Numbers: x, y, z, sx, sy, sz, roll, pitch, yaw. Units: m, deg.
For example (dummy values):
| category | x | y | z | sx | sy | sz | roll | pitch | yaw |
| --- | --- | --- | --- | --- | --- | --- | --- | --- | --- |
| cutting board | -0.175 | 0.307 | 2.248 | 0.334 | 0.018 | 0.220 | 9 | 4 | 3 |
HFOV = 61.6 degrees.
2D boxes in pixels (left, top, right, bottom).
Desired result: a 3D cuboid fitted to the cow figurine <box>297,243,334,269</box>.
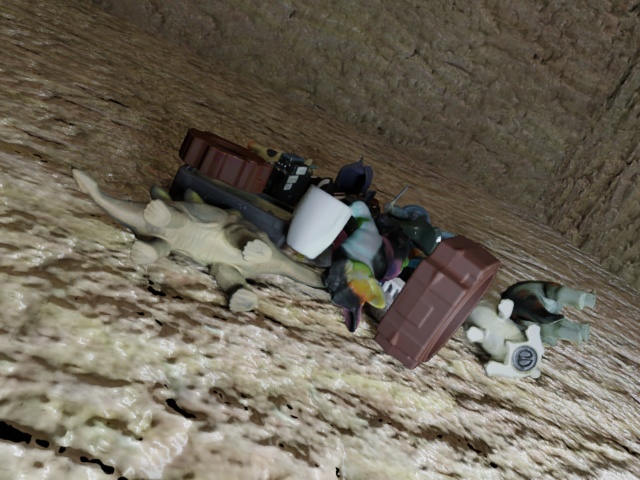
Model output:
| category | x | y | z | sx | sy | sz | roll | pitch | yaw |
| --- | --- | --- | --- | --- | --- | --- | --- | --- | --- |
| cow figurine | -0.001 | -0.005 | 1.058 | 0.098 | 0.068 | 0.167 | 26 | 21 | -25 |

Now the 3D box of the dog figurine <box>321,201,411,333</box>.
| category | x | y | z | sx | sy | sz | roll | pitch | yaw |
| --- | --- | --- | --- | --- | --- | --- | --- | --- | --- |
| dog figurine | 0.083 | 0.055 | 0.902 | 0.191 | 0.108 | 0.219 | 28 | 37 | -28 |

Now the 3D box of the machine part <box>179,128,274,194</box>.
| category | x | y | z | sx | sy | sz | roll | pitch | yaw |
| --- | --- | --- | --- | --- | --- | --- | --- | --- | --- |
| machine part | -0.174 | -0.149 | 0.994 | 0.179 | 0.056 | 0.179 | 24 | 13 | -6 |

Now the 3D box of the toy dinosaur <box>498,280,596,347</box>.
| category | x | y | z | sx | sy | sz | roll | pitch | yaw |
| --- | --- | --- | --- | --- | --- | --- | --- | --- | --- |
| toy dinosaur | 0.426 | 0.132 | 1.061 | 0.192 | 0.131 | 0.404 | 5 | -11 | 34 |

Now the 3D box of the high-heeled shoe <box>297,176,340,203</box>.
| category | x | y | z | sx | sy | sz | roll | pitch | yaw |
| --- | --- | --- | --- | --- | --- | --- | --- | --- | --- |
| high-heeled shoe | -0.036 | -0.100 | 1.225 | 0.145 | 0.086 | 0.249 | -3 | 17 | 11 |

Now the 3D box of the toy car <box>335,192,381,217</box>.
| category | x | y | z | sx | sy | sz | roll | pitch | yaw |
| --- | --- | --- | --- | --- | --- | --- | --- | --- | --- |
| toy car | 0.061 | -0.096 | 1.369 | 0.202 | 0.053 | 0.089 | 4 | 31 | -25 |

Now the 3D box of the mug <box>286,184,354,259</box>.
| category | x | y | z | sx | sy | sz | roll | pitch | yaw |
| --- | --- | --- | --- | --- | --- | --- | --- | --- | --- |
| mug | -0.014 | -0.031 | 0.885 | 0.080 | 0.107 | 0.110 | 30 | 2 | -44 |

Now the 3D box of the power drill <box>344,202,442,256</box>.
| category | x | y | z | sx | sy | sz | roll | pitch | yaw |
| --- | --- | --- | --- | --- | --- | --- | --- | --- | --- |
| power drill | 0.152 | -0.008 | 1.159 | 0.207 | 0.085 | 0.232 | 1 | 25 | -16 |

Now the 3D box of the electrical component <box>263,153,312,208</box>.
| category | x | y | z | sx | sy | sz | roll | pitch | yaw |
| --- | --- | --- | --- | --- | --- | --- | --- | --- | --- |
| electrical component | -0.079 | -0.119 | 1.148 | 0.058 | 0.134 | 0.115 | 32 | 18 | 20 |

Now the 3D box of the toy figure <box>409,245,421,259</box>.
| category | x | y | z | sx | sy | sz | roll | pitch | yaw |
| --- | --- | --- | --- | --- | --- | --- | --- | --- | --- |
| toy figure | 0.204 | 0.037 | 1.253 | 0.064 | 0.057 | 0.155 | 8 | 31 | -33 |

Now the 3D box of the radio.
| category | x | y | z | sx | sy | sz | roll | pitch | yaw |
| --- | --- | --- | --- | --- | --- | --- | --- | --- | --- |
| radio | -0.155 | -0.059 | 0.969 | 0.230 | 0.073 | 0.131 | 25 | 14 | -3 |

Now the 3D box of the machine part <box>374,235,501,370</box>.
| category | x | y | z | sx | sy | sz | roll | pitch | yaw |
| --- | --- | --- | --- | --- | --- | --- | --- | --- | --- |
| machine part | 0.189 | 0.097 | 0.847 | 0.087 | 0.201 | 0.201 | 38 | 20 | 20 |

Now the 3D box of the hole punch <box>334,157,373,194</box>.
| category | x | y | z | sx | sy | sz | roll | pitch | yaw |
| --- | --- | --- | --- | --- | --- | --- | --- | --- | --- |
| hole punch | 0.101 | -0.150 | 1.499 | 0.092 | 0.142 | 0.116 | 33 | 33 | 19 |

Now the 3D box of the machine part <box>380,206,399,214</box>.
| category | x | y | z | sx | sy | sz | roll | pitch | yaw |
| --- | --- | --- | --- | --- | --- | --- | --- | --- | --- |
| machine part | 0.178 | -0.060 | 1.461 | 0.139 | 0.084 | 0.039 | -9 | 67 | -42 |

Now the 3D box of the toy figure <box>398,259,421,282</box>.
| category | x | y | z | sx | sy | sz | roll | pitch | yaw |
| --- | --- | --- | --- | --- | --- | --- | --- | --- | --- |
| toy figure | 0.230 | 0.079 | 1.125 | 0.180 | 0.089 | 0.082 | 14 | 35 | -42 |

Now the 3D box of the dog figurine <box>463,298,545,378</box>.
| category | x | y | z | sx | sy | sz | roll | pitch | yaw |
| --- | --- | --- | --- | --- | --- | --- | --- | --- | --- |
| dog figurine | 0.323 | 0.173 | 1.021 | 0.172 | 0.121 | 0.190 | 60 | -1 | -5 |

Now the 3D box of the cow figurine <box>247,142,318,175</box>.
| category | x | y | z | sx | sy | sz | roll | pitch | yaw |
| --- | --- | --- | --- | --- | --- | --- | --- | --- | --- |
| cow figurine | -0.093 | -0.194 | 1.406 | 0.127 | 0.085 | 0.195 | 31 | 15 | 29 |

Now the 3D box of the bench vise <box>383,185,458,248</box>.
| category | x | y | z | sx | sy | sz | roll | pitch | yaw |
| --- | --- | --- | --- | --- | --- | --- | --- | --- | --- |
| bench vise | 0.244 | -0.026 | 1.346 | 0.240 | 0.129 | 0.224 | 35 | 1 | -44 |

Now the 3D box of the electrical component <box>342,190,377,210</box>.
| category | x | y | z | sx | sy | sz | roll | pitch | yaw |
| --- | --- | --- | --- | --- | --- | --- | --- | --- | --- |
| electrical component | 0.084 | -0.076 | 1.287 | 0.048 | 0.119 | 0.075 | 37 | 23 | 25 |

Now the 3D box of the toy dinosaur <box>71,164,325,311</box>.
| category | x | y | z | sx | sy | sz | roll | pitch | yaw |
| --- | --- | --- | --- | --- | --- | --- | --- | --- | --- |
| toy dinosaur | -0.136 | 0.006 | 0.791 | 0.471 | 0.105 | 0.199 | 30 | 11 | -30 |
